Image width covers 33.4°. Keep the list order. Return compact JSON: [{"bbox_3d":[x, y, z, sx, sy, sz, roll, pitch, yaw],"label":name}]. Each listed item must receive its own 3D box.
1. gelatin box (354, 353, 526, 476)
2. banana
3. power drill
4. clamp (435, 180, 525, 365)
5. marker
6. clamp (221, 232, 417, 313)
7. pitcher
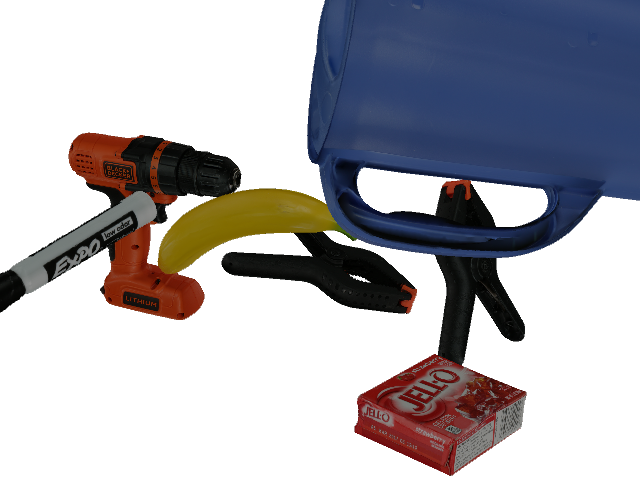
[{"bbox_3d":[0.077,0.108,0.677,0.073,0.030,0.089,20,25,36],"label":"gelatin box"},{"bbox_3d":[-0.068,-0.008,0.876,0.198,0.069,0.037,-9,34,30],"label":"banana"},{"bbox_3d":[-0.161,-0.015,1.080,0.185,0.188,0.057,12,30,22],"label":"power drill"},{"bbox_3d":[0.133,0.033,0.978,0.039,0.171,0.120,-11,11,39],"label":"clamp"},{"bbox_3d":[-0.139,0.007,0.578,0.020,0.020,0.120,0,27,46],"label":"marker"},{"bbox_3d":[0.003,0.031,1.190,0.210,0.036,0.164,28,35,18],"label":"clamp"},{"bbox_3d":[0.116,-0.079,0.593,0.242,0.149,0.145,10,35,-8],"label":"pitcher"}]
